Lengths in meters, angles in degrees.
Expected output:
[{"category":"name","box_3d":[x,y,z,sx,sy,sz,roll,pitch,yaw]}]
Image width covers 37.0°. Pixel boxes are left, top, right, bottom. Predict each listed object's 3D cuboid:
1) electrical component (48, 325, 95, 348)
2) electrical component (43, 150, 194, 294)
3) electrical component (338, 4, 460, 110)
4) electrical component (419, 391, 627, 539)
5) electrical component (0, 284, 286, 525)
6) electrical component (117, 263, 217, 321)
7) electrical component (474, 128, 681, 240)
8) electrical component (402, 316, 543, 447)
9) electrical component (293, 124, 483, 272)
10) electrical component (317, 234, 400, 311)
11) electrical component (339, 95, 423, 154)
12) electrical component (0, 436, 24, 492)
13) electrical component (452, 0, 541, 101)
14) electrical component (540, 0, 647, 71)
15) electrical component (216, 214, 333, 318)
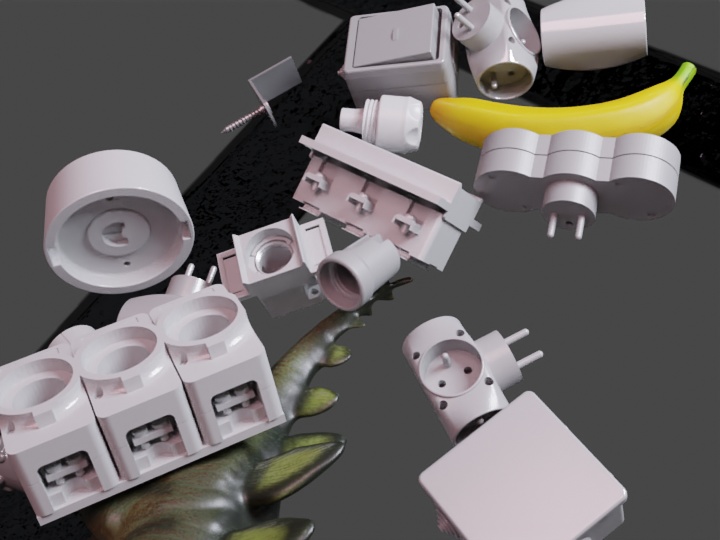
[{"category":"electrical component","box_3d":[-0.184,0.080,0.763,0.043,0.043,0.081,-42,57,-12]},{"category":"electrical component","box_3d":[-0.182,-0.041,0.803,0.108,0.108,0.060,-22,49,2]},{"category":"electrical component","box_3d":[0.026,-0.165,0.844,0.096,0.061,0.061,-3,58,15]},{"category":"electrical component","box_3d":[0.098,0.136,0.639,0.100,0.048,0.099,-37,56,-8]},{"category":"electrical component","box_3d":[-0.133,0.071,0.634,0.150,0.061,0.089,-22,33,-14]},{"category":"electrical component","box_3d":[-0.126,0.030,0.777,0.077,0.043,0.079,6,61,20]},{"category":"electrical component","box_3d":[0.146,-0.052,0.742,0.138,0.052,0.073,5,61,19]},{"category":"electrical component","box_3d":[0.078,0.064,0.694,0.079,0.044,0.077,-27,55,-2]},{"category":"electrical component","box_3d":[0.016,-0.050,0.771,0.121,0.079,0.063,27,91,29]},{"category":"electrical component","box_3d":[0.000,0.000,0.723,0.040,0.040,0.046,25,41,28]},{"category":"electrical component","box_3d":[0.016,-0.112,0.819,0.062,0.043,0.043,6,60,5]},{"category":"electrical component","box_3d":[-0.219,0.134,0.740,0.062,0.048,0.048,14,63,16]},{"category":"electrical component","box_3d":[0.098,-0.182,0.824,0.044,0.079,0.077,-27,49,36]},{"category":"electrical component","box_3d":[0.180,-0.196,0.828,0.077,0.043,0.079,-3,57,15]},{"category":"electrical component","box_3d":[-0.056,0.000,0.762,0.081,0.063,0.042,-19,59,6]}]
